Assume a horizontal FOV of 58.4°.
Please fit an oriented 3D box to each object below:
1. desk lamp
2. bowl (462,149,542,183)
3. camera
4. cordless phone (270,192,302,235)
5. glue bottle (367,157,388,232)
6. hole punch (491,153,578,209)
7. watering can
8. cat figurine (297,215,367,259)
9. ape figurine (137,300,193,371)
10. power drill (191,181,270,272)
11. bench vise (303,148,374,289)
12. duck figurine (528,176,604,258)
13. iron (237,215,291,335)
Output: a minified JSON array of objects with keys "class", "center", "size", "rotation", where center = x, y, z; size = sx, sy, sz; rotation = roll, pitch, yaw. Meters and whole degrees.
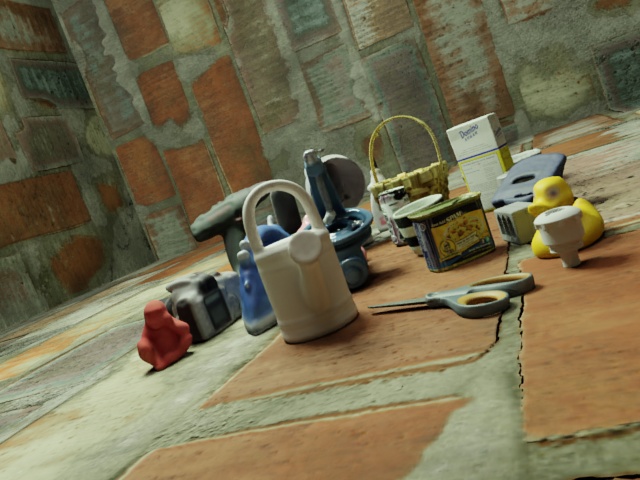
[{"class":"desk lamp","center":[0.031,-0.077,1.234],"size":[0.118,0.213,0.203],"rotation":[-21,7,-10]},{"class":"bowl","center":[0.389,-0.130,1.204],"size":[0.167,0.075,0.167],"rotation":[-20,7,3]},{"class":"camera","center":[-0.214,0.107,0.950],"size":[0.136,0.101,0.143],"rotation":[-17,7,26]},{"class":"cordless phone","center":[-0.083,-0.010,1.143],"size":[0.148,0.185,0.093],"rotation":[-26,9,-41]},{"class":"glue bottle","center":[0.145,-0.110,1.340],"size":[0.078,0.173,0.037],"rotation":[-19,7,9]},{"class":"hole punch","center":[0.329,-0.079,0.889],"size":[0.101,0.091,0.108],"rotation":[-24,8,-32]},{"class":"watering can","center":[-0.027,0.018,0.703],"size":[0.101,0.194,0.172],"rotation":[-24,8,-33]},{"class":"cat figurine","center":[0.010,0.004,1.052],"size":[0.128,0.118,0.067],"rotation":[-22,7,-14]},{"class":"ape figurine","center":[-0.229,0.132,0.826],"size":[0.078,0.092,0.076],"rotation":[-21,7,-9]},{"class":"power drill","center":[-0.196,-0.017,1.441],"size":[0.230,0.208,0.075],"rotation":[-21,7,-8]},{"class":"bench vise","center":[0.008,-0.035,0.928],"size":[0.122,0.220,0.207],"rotation":[-22,7,-15]},{"class":"duck figurine","center":[0.285,-0.035,0.681],"size":[0.105,0.086,0.077],"rotation":[-24,8,-31]},{"class":"iron","center":[-0.085,0.043,0.910],"size":[0.118,0.141,0.258],"rotation":[-18,7,13]}]
